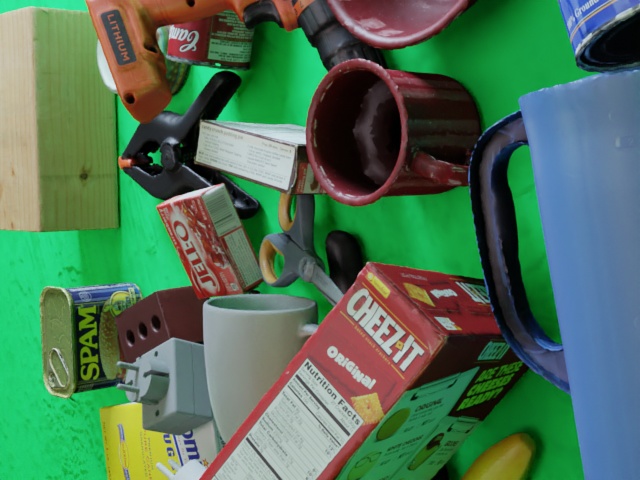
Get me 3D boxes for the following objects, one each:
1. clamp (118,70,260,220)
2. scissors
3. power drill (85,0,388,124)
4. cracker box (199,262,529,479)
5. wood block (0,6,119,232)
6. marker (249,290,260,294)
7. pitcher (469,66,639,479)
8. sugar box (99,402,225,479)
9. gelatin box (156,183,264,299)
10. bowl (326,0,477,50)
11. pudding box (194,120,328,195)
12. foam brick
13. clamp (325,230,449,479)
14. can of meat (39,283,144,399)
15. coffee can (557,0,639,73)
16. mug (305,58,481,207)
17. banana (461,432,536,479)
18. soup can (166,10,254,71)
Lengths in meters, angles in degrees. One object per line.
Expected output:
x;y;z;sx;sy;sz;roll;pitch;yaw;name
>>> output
-0.112;-0.065;0.913;0.172;0.039;0.120;-16;82;49;clamp
-0.005;0.001;0.765;0.202;0.016;0.096;-173;94;-69;scissors
-0.060;-0.154;0.765;0.187;0.057;0.184;-23;76;2;power drill
0.022;0.116;0.640;0.072;0.164;0.214;45;107;26;cracker box
-0.256;-0.113;1.030;0.090;0.090;0.206;3;95;48;wood block
-0.055;0.101;0.877;0.020;0.020;0.121;9;100;47;marker
0.171;0.033;0.543;0.149;0.145;0.243;-174;77;-81;pitcher
-0.130;0.186;0.948;0.177;0.048;0.093;-16;81;49;sugar box
-0.090;0.003;0.874;0.073;0.030;0.089;-9;107;53;gelatin box
0.069;-0.202;0.686;0.162;0.055;0.162;5;97;48;bowl
-0.023;-0.061;0.774;0.114;0.089;0.039;17;105;46;pudding box
-0.135;0.078;0.940;0.078;0.051;0.053;-30;72;45;foam brick
0.023;0.121;0.778;0.165;0.036;0.210;-56;51;35;clamp
-0.211;0.091;1.001;0.058;0.083;0.102;1;94;48;can of meat
0.161;-0.172;0.551;0.103;0.102;0.140;-27;74;46;coffee can
0.058;-0.064;0.690;0.117;0.081;0.093;33;117;42;mug
0.105;0.216;0.700;0.070;0.037;0.198;6;100;29;banana
-0.082;-0.190;0.846;0.069;0.068;0.102;23;109;45;soup can
